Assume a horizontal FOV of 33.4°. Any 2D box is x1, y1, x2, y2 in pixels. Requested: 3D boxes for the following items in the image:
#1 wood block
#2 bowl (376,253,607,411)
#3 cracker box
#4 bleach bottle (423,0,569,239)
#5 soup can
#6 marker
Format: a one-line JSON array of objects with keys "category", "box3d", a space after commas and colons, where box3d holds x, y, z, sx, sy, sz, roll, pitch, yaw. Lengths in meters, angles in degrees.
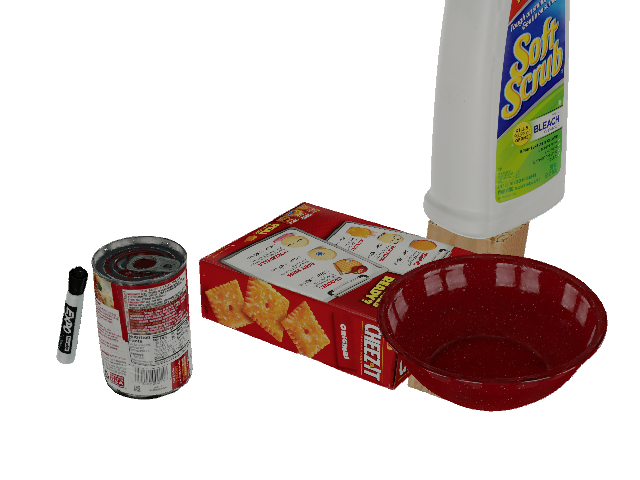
[{"category": "wood block", "box3d": [0.167, 0.073, 1.215, 0.090, 0.206, 0.090, 17, 25, 26]}, {"category": "bowl", "box3d": [0.121, 0.073, 0.768, 0.162, 0.055, 0.162, -2, 31, 1]}, {"category": "cracker box", "box3d": [0.021, 0.045, 0.983, 0.214, 0.072, 0.163, 18, 31, 31]}, {"category": "bleach bottle", "box3d": [0.116, -0.133, 0.691, 0.102, 0.251, 0.068, -23, 34, -31]}, {"category": "soup can", "box3d": [-0.129, 0.057, 0.785, 0.068, 0.102, 0.068, 0, 28, 0]}, {"category": "marker", "box3d": [-0.251, 0.076, 1.082, 0.020, 0.121, 0.020, 12, 34, -8]}]
